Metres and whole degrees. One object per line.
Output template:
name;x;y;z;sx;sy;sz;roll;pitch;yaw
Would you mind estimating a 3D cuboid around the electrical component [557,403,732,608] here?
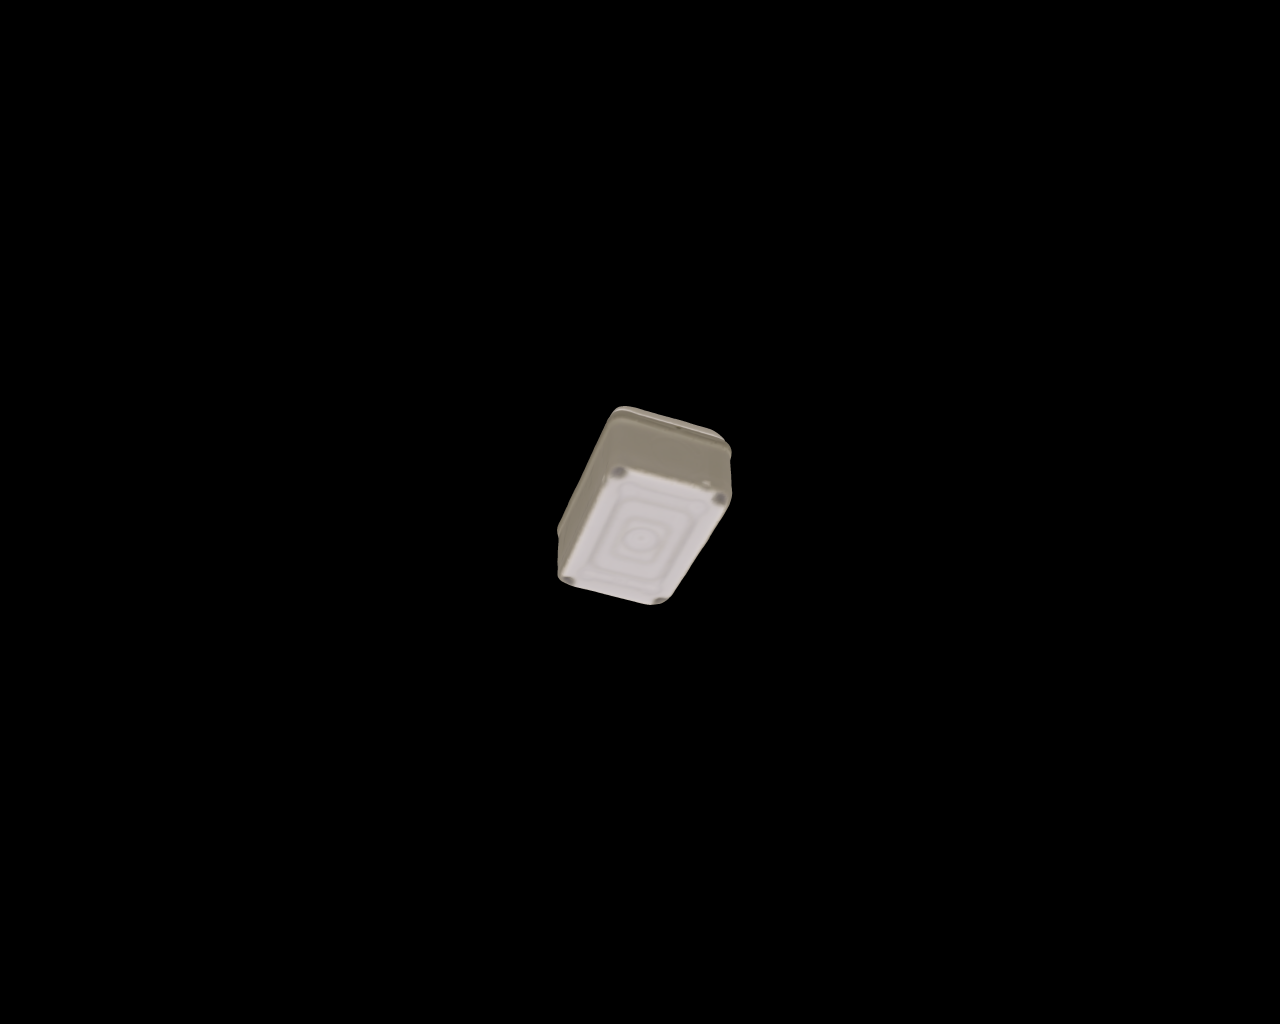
electrical component;0.001;-0.003;0.650;0.078;0.057;0.113;15;-46;-15
